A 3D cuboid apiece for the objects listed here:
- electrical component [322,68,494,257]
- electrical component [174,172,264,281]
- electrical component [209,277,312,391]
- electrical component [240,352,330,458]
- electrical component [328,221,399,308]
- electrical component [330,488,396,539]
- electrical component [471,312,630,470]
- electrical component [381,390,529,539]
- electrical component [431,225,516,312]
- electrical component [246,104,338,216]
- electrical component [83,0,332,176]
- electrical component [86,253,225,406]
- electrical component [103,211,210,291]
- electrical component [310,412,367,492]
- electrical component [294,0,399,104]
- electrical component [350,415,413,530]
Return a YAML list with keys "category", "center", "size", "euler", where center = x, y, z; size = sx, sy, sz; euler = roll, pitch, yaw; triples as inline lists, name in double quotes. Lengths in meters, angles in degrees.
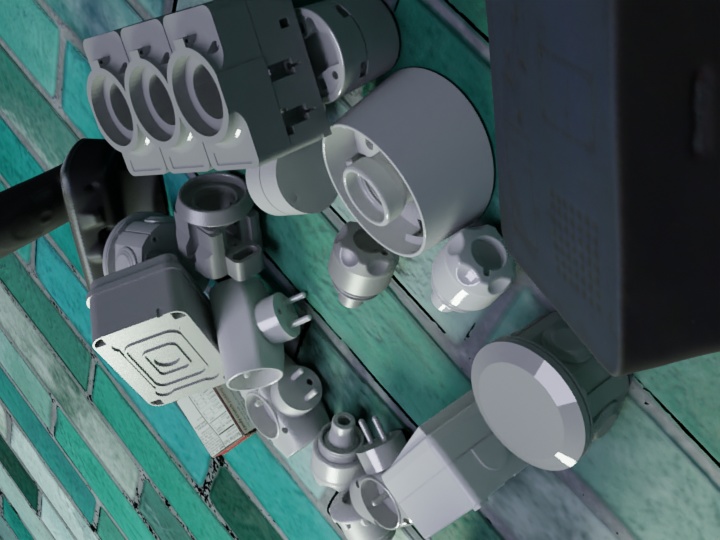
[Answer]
- category: "electrical component"
  center: [0.026, -0.059, 0.625]
  size: [0.099, 0.064, 0.099]
  euler: [44, 157, 24]
- category: "electrical component"
  center: [-0.106, -0.035, 0.801]
  size: [0.078, 0.058, 0.057]
  euler: [33, 140, 35]
- category: "electrical component"
  center: [-0.072, 0.041, 0.812]
  size: [0.079, 0.043, 0.077]
  euler: [-25, 64, 20]
- category: "electrical component"
  center: [-0.054, 0.099, 0.843]
  size: [0.077, 0.044, 0.079]
  euler: [56, 146, 7]
- category: "electrical component"
  center: [0.000, 0.000, 0.700]
  size: [0.043, 0.043, 0.062]
  euler: [45, 145, 21]
- category: "electrical component"
  center: [0.008, 0.197, 0.836]
  size: [0.048, 0.048, 0.062]
  euler: [6, 128, 51]
- category: "electrical component"
  center: [0.106, 0.067, 0.603]
  size: [0.080, 0.051, 0.080]
  euler: [32, 137, 36]
- category: "electrical component"
  center: [0.059, 0.127, 0.700]
  size: [0.061, 0.062, 0.096]
  euler: [53, 146, 11]
- category: "electrical component"
  center: [0.061, 0.004, 0.623]
  size: [0.043, 0.043, 0.062]
  euler: [54, 147, 10]
- category: "electrical component"
  center: [-0.047, -0.101, 0.678]
  size: [0.074, 0.052, 0.138]
  euler: [0, 114, 53]
- category: "electrical component"
  center: [-0.097, -0.107, 0.634]
  size: [0.150, 0.062, 0.089]
  euler: [3, 116, 50]
- category: "electrical component"
  center: [-0.152, 0.047, 0.829]
  size: [0.113, 0.078, 0.057]
  euler: [62, -170, -53]
- category: "electrical component"
  center: [-0.165, -0.007, 0.879]
  size: [0.051, 0.080, 0.080]
  euler: [8, 120, 44]
- category: "electrical component"
  center: [-0.015, 0.135, 0.819]
  size: [0.043, 0.043, 0.062]
  euler: [37, 139, 31]
- category: "electrical component"
  center: [-0.011, -0.129, 0.615]
  size: [0.055, 0.047, 0.055]
  euler: [32, 137, 35]
- category: "electrical component"
  center: [0.022, 0.142, 0.775]
  size: [0.077, 0.044, 0.079]
  euler: [-24, 92, 56]
